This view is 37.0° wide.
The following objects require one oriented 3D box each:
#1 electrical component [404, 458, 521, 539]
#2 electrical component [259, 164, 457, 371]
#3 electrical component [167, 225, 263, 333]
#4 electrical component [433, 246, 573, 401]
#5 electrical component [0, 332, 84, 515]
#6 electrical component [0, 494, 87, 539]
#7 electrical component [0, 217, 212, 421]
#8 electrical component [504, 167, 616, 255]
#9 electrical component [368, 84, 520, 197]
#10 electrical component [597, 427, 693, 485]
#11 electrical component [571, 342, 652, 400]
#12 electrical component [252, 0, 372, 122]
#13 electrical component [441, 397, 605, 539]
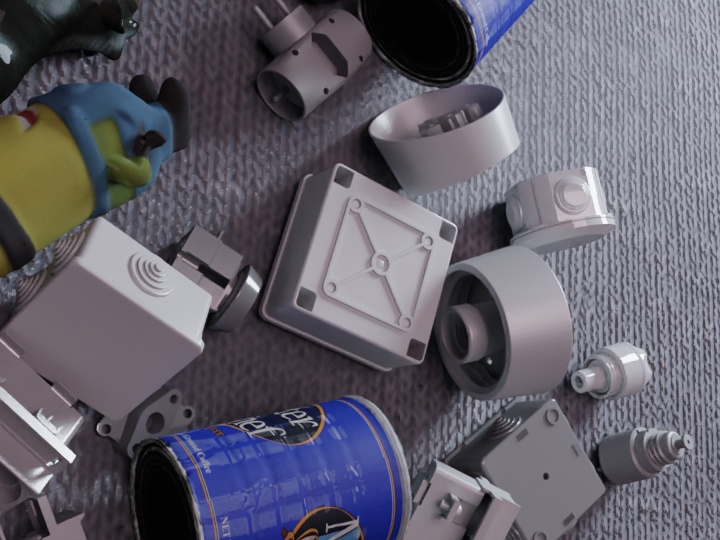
[{"bbox_3d":[0.046,0.190,0.702,0.063,0.078,0.121,27,88,0],"label":"electrical component"},{"bbox_3d":[0.000,0.000,0.736,0.109,0.056,0.108,26,68,-25],"label":"electrical component"},{"bbox_3d":[-0.096,0.008,0.683,0.055,0.048,0.066,33,65,-14],"label":"electrical component"},{"bbox_3d":[0.092,0.040,0.758,0.060,0.108,0.108,-11,87,-26],"label":"electrical component"},{"bbox_3d":[-0.215,0.067,0.583,0.121,0.079,0.063,48,35,-16],"label":"electrical component"},{"bbox_3d":[-0.182,0.169,0.602,0.064,0.042,0.081,-21,91,-29],"label":"electrical component"},{"bbox_3d":[-0.145,0.028,0.618,0.100,0.100,0.048,38,33,-22],"label":"electrical component"},{"bbox_3d":[0.151,-0.044,0.825,0.080,0.080,0.051,-6,79,-32],"label":"electrical component"},{"bbox_3d":[0.062,-0.096,0.771,0.099,0.099,0.064,-35,105,-31],"label":"electrical component"},{"bbox_3d":[0.223,0.142,0.838,0.040,0.078,0.040,19,59,-35],"label":"electrical component"},{"bbox_3d":[0.195,0.082,0.849,0.062,0.043,0.043,-11,87,-31],"label":"electrical component"},{"bbox_3d":[-0.043,-0.156,0.747,0.079,0.043,0.077,50,60,-14],"label":"electrical component"},{"bbox_3d":[0.122,0.151,0.787,0.100,0.048,0.099,-34,98,-31],"label":"electrical component"}]
